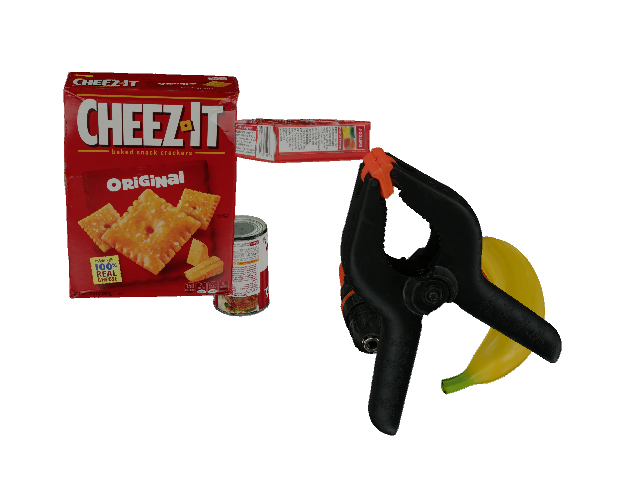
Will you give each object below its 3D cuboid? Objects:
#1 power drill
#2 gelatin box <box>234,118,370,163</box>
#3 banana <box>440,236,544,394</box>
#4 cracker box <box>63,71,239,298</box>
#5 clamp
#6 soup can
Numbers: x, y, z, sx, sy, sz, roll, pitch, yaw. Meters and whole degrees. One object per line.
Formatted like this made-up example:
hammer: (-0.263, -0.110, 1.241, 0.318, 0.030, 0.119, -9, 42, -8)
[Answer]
power drill: (0.116, 0.064, 1.201, 0.187, 0.057, 0.184, -3, 28, -3)
gelatin box: (-0.015, -0.073, 0.769, 0.073, 0.030, 0.089, -3, 8, -22)
banana: (0.145, 0.051, 0.854, 0.070, 0.037, 0.197, 5, 34, 15)
cracker box: (-0.164, -0.051, 1.042, 0.164, 0.214, 0.072, 0, 22, -8)
clamp: (0.052, 0.033, 0.601, 0.120, 0.171, 0.039, -35, 23, -1)
soup can: (-0.095, 0.029, 1.263, 0.068, 0.102, 0.068, 0, 25, 0)
